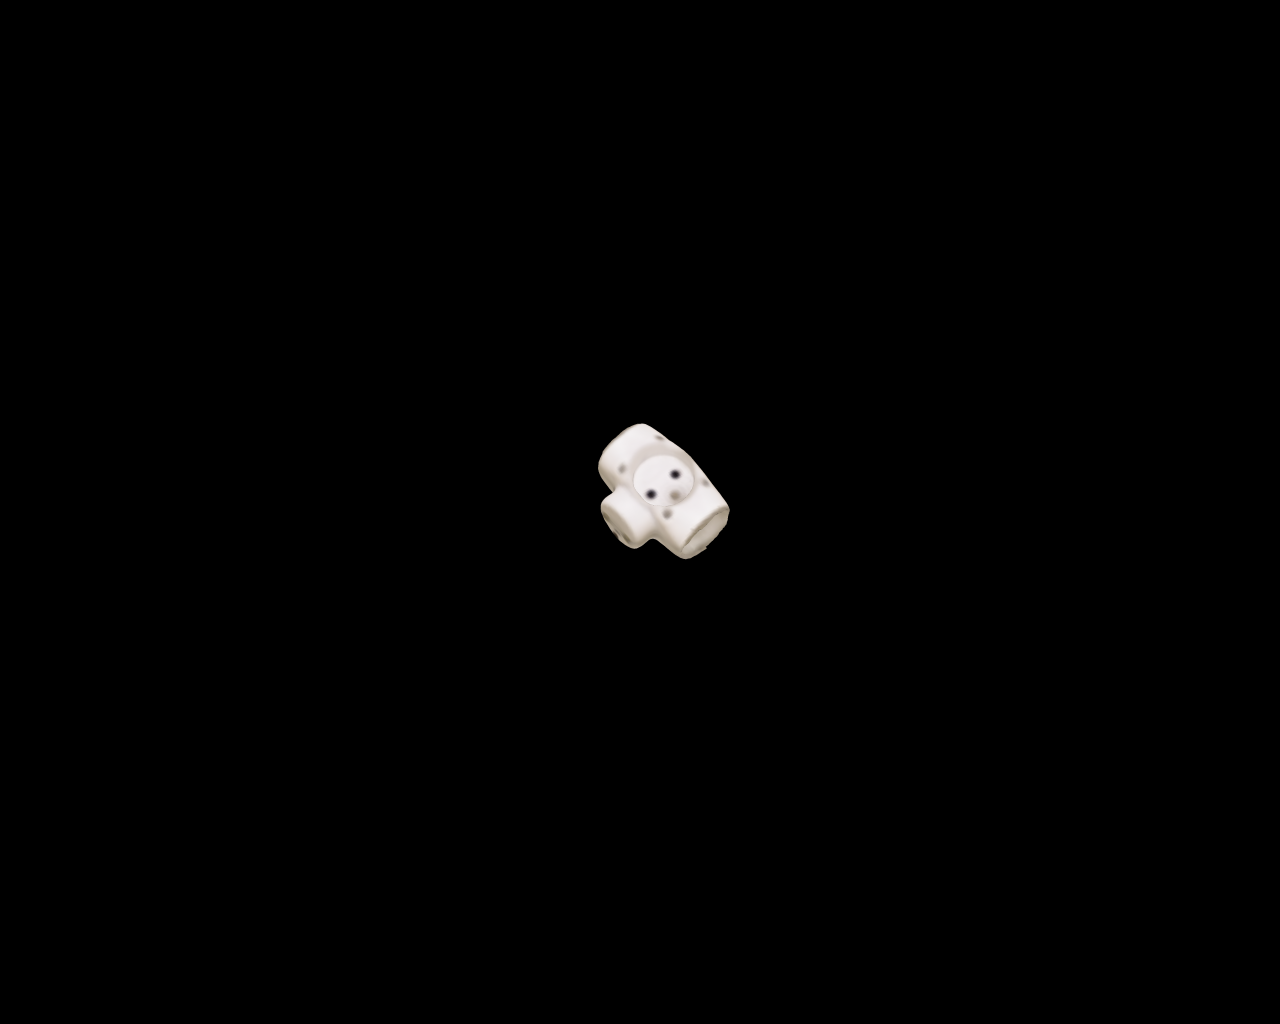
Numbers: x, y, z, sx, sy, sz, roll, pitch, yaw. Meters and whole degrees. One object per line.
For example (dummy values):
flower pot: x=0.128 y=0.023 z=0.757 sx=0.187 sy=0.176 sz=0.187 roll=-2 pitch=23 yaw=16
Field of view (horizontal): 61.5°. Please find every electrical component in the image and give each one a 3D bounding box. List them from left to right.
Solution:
electrical component: x=0.001 y=-0.003 z=0.650 sx=0.079 sy=0.077 sz=0.044 roll=-38 pitch=-19 yaw=-16
